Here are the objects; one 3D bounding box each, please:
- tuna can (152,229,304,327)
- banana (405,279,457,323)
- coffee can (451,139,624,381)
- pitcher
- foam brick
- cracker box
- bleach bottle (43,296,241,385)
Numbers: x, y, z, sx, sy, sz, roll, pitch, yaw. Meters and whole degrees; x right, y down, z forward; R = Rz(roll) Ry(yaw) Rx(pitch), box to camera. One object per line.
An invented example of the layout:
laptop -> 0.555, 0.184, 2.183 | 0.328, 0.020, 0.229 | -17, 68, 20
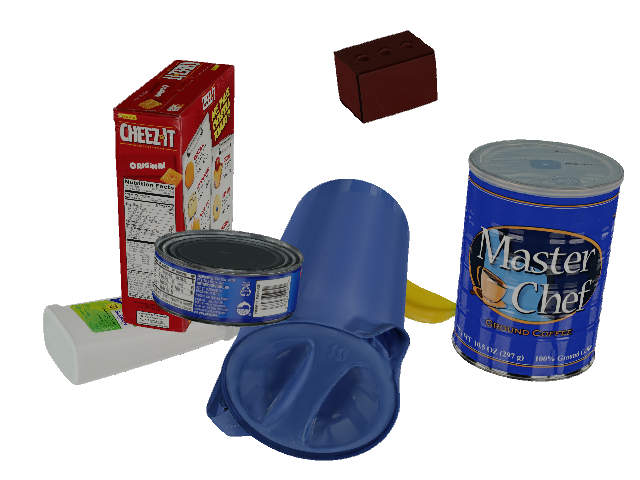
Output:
tuna can -> -0.054, 0.021, 0.615 | 0.086, 0.034, 0.086 | 6, 14, -2
banana -> 0.086, 0.049, 1.179 | 0.069, 0.037, 0.198 | 3, 21, -35
coffee can -> 0.148, 0.012, 0.741 | 0.103, 0.140, 0.103 | 2, 23, -1
pitcher -> 0.001, 0.056, 0.875 | 0.149, 0.145, 0.242 | 10, 33, 4
foam brick -> 0.059, -0.147, 0.955 | 0.078, 0.051, 0.053 | -19, 37, -15
cracker box -> -0.136, -0.046, 1.012 | 0.072, 0.214, 0.164 | 7, 26, 10
bleach bottle -> -0.182, 0.093, 1.230 | 0.250, 0.068, 0.103 | -13, 32, -31
